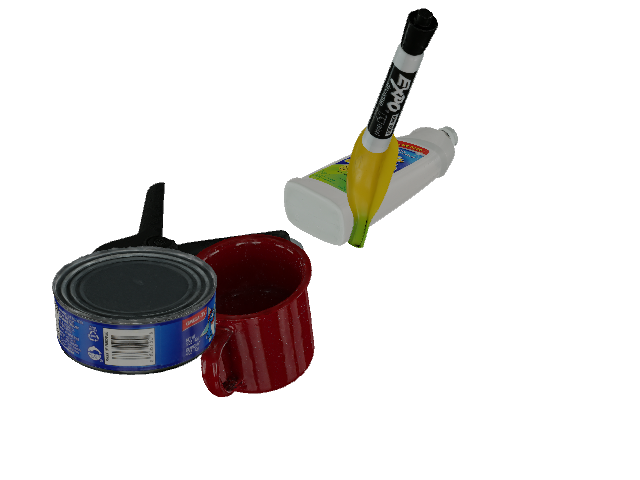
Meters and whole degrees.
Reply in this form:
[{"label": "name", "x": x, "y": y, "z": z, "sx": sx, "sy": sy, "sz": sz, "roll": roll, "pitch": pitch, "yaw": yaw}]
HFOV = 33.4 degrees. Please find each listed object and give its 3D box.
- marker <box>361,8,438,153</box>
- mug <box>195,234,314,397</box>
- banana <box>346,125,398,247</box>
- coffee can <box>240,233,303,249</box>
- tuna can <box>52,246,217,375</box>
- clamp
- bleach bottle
[{"label": "marker", "x": 0.050, "y": -0.100, "z": 0.679, "sx": 0.020, "sy": 0.020, "sz": 0.121, "roll": 0, "pitch": -35, "yaw": -15}, {"label": "mug", "x": -0.052, "y": 0.063, "z": 0.760, "sx": 0.093, "sy": 0.081, "sz": 0.117, "roll": 7, "pitch": 40, "yaw": 19}, {"label": "banana", "x": 0.041, "y": -0.064, "z": 0.897, "sx": 0.037, "sy": 0.070, "sz": 0.197, "roll": 25, "pitch": 24, "yaw": -3}, {"label": "coffee can", "x": -0.077, "y": 0.073, "z": 1.430, "sx": 0.103, "sy": 0.140, "sz": 0.103, "roll": 3, "pitch": 21, "yaw": -1}, {"label": "tuna can", "x": -0.098, "y": 0.036, "z": 0.567, "sx": 0.086, "sy": 0.034, "sz": 0.086, "roll": 2, "pitch": 25, "yaw": -1}, {"label": "clamp", "x": -0.153, "y": 0.010, "z": 0.983, "sx": 0.165, "sy": 0.036, "sz": 0.209, "roll": 25, "pitch": 38, "yaw": 31}, {"label": "bleach bottle", "x": 0.076, "y": -0.084, "z": 1.322, "sx": 0.103, "sy": 0.068, "sz": 0.250, "roll": 27, "pitch": 45, "yaw": 35}]
